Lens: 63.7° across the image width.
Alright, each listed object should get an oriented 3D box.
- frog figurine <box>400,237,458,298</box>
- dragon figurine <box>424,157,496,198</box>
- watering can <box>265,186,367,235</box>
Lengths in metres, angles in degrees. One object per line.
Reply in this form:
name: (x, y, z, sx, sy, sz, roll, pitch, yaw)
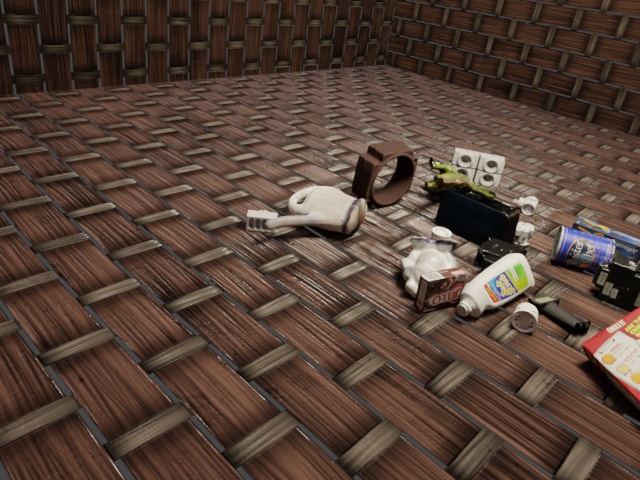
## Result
frog figurine: (0.266, 0.082, 1.275, 0.137, 0.120, 0.162, 18, 64, 2)
dragon figurine: (0.477, -0.192, 1.737, 0.243, 0.121, 0.414, 15, 14, 3)
watering can: (0.004, -0.073, 1.454, 0.225, 0.102, 0.354, 18, 30, 16)
